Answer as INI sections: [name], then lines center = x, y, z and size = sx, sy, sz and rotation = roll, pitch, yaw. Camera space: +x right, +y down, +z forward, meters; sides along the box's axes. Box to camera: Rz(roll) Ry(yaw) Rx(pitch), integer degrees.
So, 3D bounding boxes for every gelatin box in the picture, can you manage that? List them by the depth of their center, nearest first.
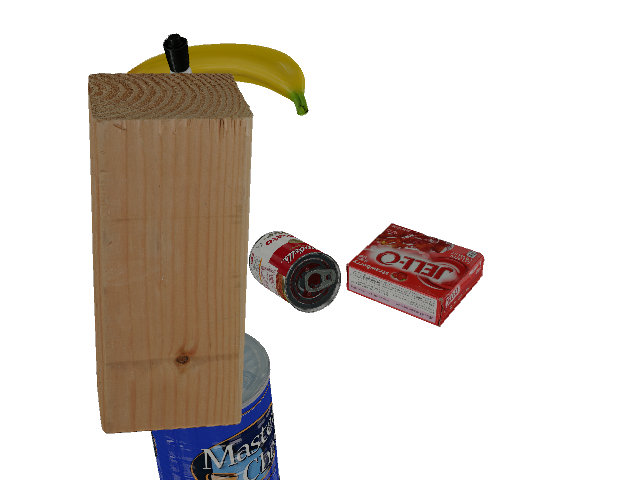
[gelatin box]
center = 0.077, 0.025, 0.865
size = 0.089, 0.030, 0.073
rotation = 20, 40, 28

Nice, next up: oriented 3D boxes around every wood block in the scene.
[wood block]
center = -0.096, 0.007, 0.664
size = 0.090, 0.206, 0.090
rotation = -2, 26, -13

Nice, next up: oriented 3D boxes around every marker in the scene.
[marker]
center = -0.106, -0.111, 0.845
size = 0.020, 0.121, 0.020
rotation = -3, 45, 3

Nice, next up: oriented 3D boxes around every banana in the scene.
[banana]
center = -0.095, -0.166, 1.044
size = 0.198, 0.037, 0.069
rotation = 9, 45, 20

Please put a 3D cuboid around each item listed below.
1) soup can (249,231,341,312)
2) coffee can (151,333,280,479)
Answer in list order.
[soup can]
center = -0.030, 0.033, 1.190
size = 0.068, 0.068, 0.102
rotation = 0, 14, -28
[coffee can]
center = -0.088, 0.156, 0.878
size = 0.103, 0.140, 0.103
rotation = -2, 36, 1
